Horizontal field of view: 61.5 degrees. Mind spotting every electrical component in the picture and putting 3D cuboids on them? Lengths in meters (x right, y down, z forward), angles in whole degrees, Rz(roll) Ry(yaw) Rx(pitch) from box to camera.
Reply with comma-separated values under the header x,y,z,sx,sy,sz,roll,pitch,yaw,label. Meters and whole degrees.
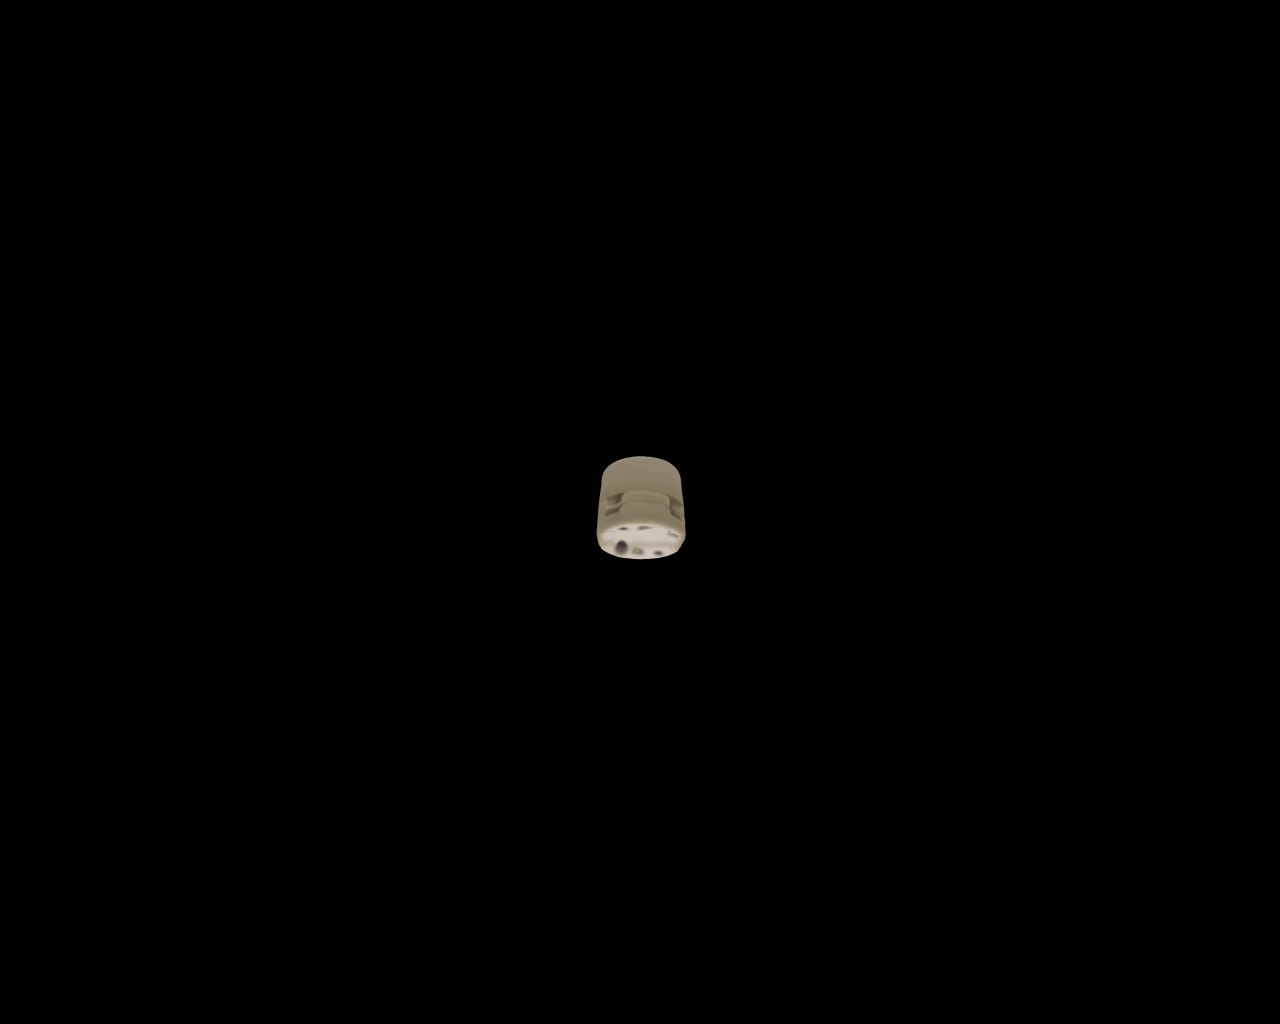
x,y,z,sx,sy,sz,roll,pitch,yaw,label
0.001,-0.003,0.650,0.055,0.047,0.055,0,-27,0,electrical component
